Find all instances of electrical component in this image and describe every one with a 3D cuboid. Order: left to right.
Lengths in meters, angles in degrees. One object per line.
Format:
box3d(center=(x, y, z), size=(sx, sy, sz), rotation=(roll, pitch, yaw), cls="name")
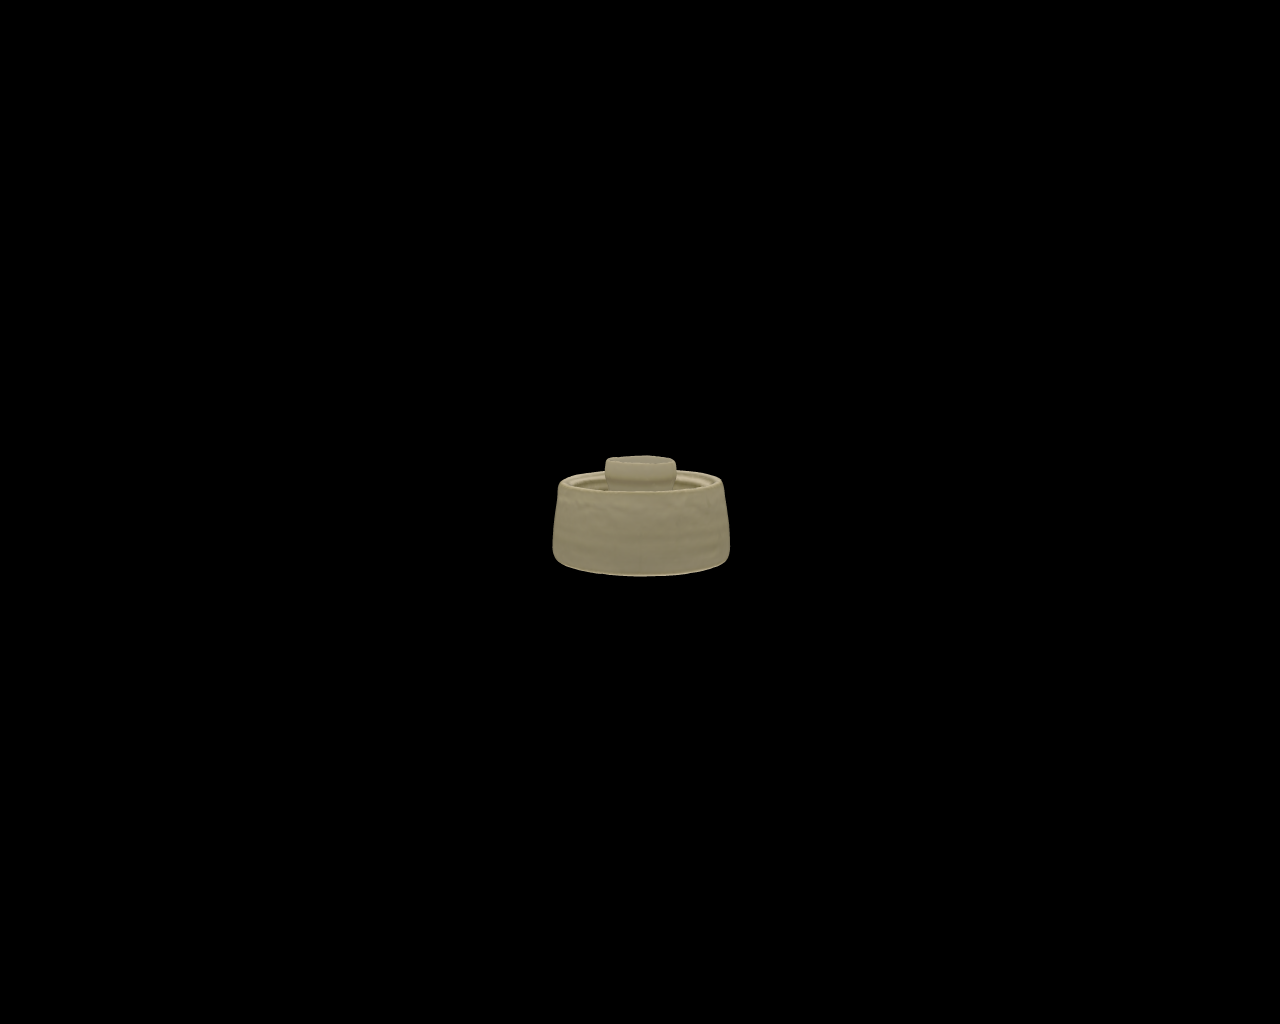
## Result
box3d(center=(0.001, -0.003, 0.650), size=(0.108, 0.060, 0.108), rotation=(0, 10, 0), cls="electrical component")
